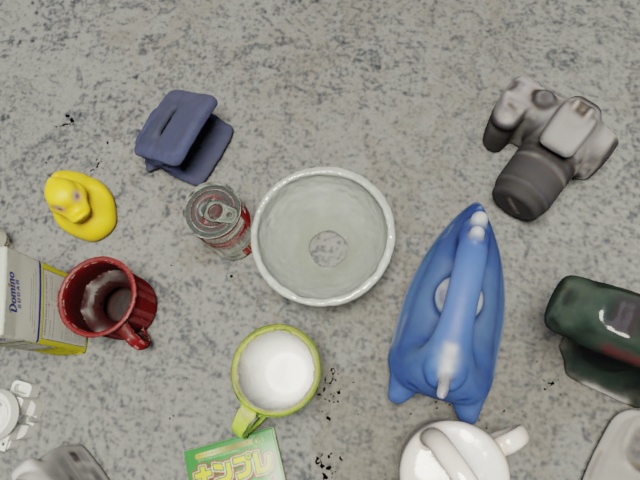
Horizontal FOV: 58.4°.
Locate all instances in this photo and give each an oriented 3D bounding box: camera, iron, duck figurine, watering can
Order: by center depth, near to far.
[{"bbox_3d":[0.119,0.226,0.535,0.100,0.194,0.173,37,81,15],"label":"watering can"},{"bbox_3d":[0.148,0.056,0.610,0.118,0.141,0.258,13,75,10],"label":"iron"},{"bbox_3d":[0.250,-0.103,0.667,0.143,0.101,0.137,36,81,15],"label":"camera"},{"bbox_3d":[-0.314,-0.053,0.723,0.077,0.086,0.104,-39,73,-5],"label":"duck figurine"}]

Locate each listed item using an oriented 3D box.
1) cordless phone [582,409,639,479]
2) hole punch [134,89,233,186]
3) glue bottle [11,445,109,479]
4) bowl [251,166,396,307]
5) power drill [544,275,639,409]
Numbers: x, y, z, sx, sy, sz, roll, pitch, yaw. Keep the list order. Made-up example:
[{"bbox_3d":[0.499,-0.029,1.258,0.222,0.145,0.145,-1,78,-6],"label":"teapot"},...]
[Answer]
[{"bbox_3d":[0.314,0.231,0.517,0.094,0.185,0.148,26,78,13],"label":"cordless phone"},{"bbox_3d":[-0.182,-0.137,0.730,0.101,0.091,0.109,24,78,13],"label":"hole punch"},{"bbox_3d":[-0.278,0.251,0.584,0.037,0.173,0.078,-42,73,-6],"label":"glue bottle"},{"bbox_3d":[0.006,0.002,0.677,0.167,0.075,0.167,-2,73,6],"label":"bowl"},{"bbox_3d":[0.319,0.110,0.540,0.229,0.208,0.076,23,78,13],"label":"power drill"}]
